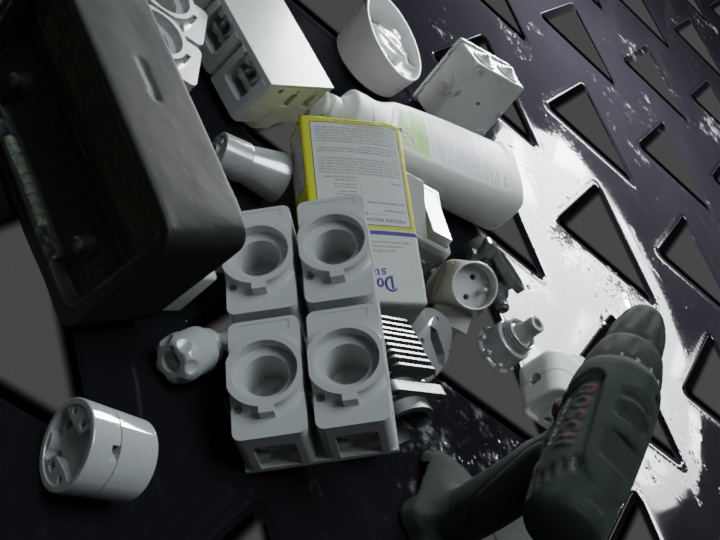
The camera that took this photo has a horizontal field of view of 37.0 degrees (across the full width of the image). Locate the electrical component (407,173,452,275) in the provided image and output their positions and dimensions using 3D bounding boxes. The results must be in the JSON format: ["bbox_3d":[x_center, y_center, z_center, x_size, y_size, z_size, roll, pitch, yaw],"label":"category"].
[{"bbox_3d":[0.043,-0.037,0.991,0.062,0.061,0.096,25,41,-35],"label":"electrical component"}]

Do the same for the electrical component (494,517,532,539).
[{"bbox_3d":[0.157,0.206,0.917,0.099,0.064,0.099,43,21,-20],"label":"electrical component"}]

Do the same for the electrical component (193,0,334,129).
[{"bbox_3d":[-0.104,-0.208,0.973,0.089,0.062,0.150,-10,66,-54],"label":"electrical component"}]

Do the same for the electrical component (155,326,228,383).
[{"bbox_3d":[-0.111,0.055,0.740,0.035,0.035,0.061,56,31,7],"label":"electrical component"}]

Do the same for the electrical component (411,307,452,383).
[{"bbox_3d":[0.041,0.051,0.905,0.077,0.043,0.079,-47,122,-57],"label":"electrical component"}]

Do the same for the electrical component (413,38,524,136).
[{"bbox_3d":[0.124,-0.200,1.211,0.100,0.099,0.048,18,33,-41],"label":"electrical component"}]

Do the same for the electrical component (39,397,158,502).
[{"bbox_3d":[-0.151,0.106,0.625,0.047,0.055,0.055,25,42,-41],"label":"electrical component"}]

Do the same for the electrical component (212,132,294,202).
[{"bbox_3d":[-0.094,-0.088,0.892,0.065,0.044,0.044,21,43,-31],"label":"electrical component"}]

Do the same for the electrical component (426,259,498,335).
[{"bbox_3d":[0.085,0.034,0.971,0.043,0.077,0.079,22,80,-12],"label":"electrical component"}]

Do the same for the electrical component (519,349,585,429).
[{"bbox_3d":[0.201,0.121,1.038,0.095,0.054,0.059,33,37,-26],"label":"electrical component"}]

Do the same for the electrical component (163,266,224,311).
[{"bbox_3d":[-0.126,-0.010,0.771,0.077,0.047,0.065,4,56,-51],"label":"electrical component"}]

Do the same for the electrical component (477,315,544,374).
[{"bbox_3d":[0.145,0.065,1.015,0.048,0.062,0.048,31,38,-29],"label":"electrical component"}]

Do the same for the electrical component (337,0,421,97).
[{"bbox_3d":[0.025,-0.238,1.157,0.099,0.064,0.099,31,38,-29],"label":"electrical component"}]

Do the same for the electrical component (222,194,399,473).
[{"bbox_3d":[-0.038,0.039,0.758,0.060,0.105,0.186,79,3,-55],"label":"electrical component"}]

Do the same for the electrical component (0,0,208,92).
[{"bbox_3d":[-0.213,-0.212,0.847,0.186,0.060,0.105,31,38,-29],"label":"electrical component"}]
